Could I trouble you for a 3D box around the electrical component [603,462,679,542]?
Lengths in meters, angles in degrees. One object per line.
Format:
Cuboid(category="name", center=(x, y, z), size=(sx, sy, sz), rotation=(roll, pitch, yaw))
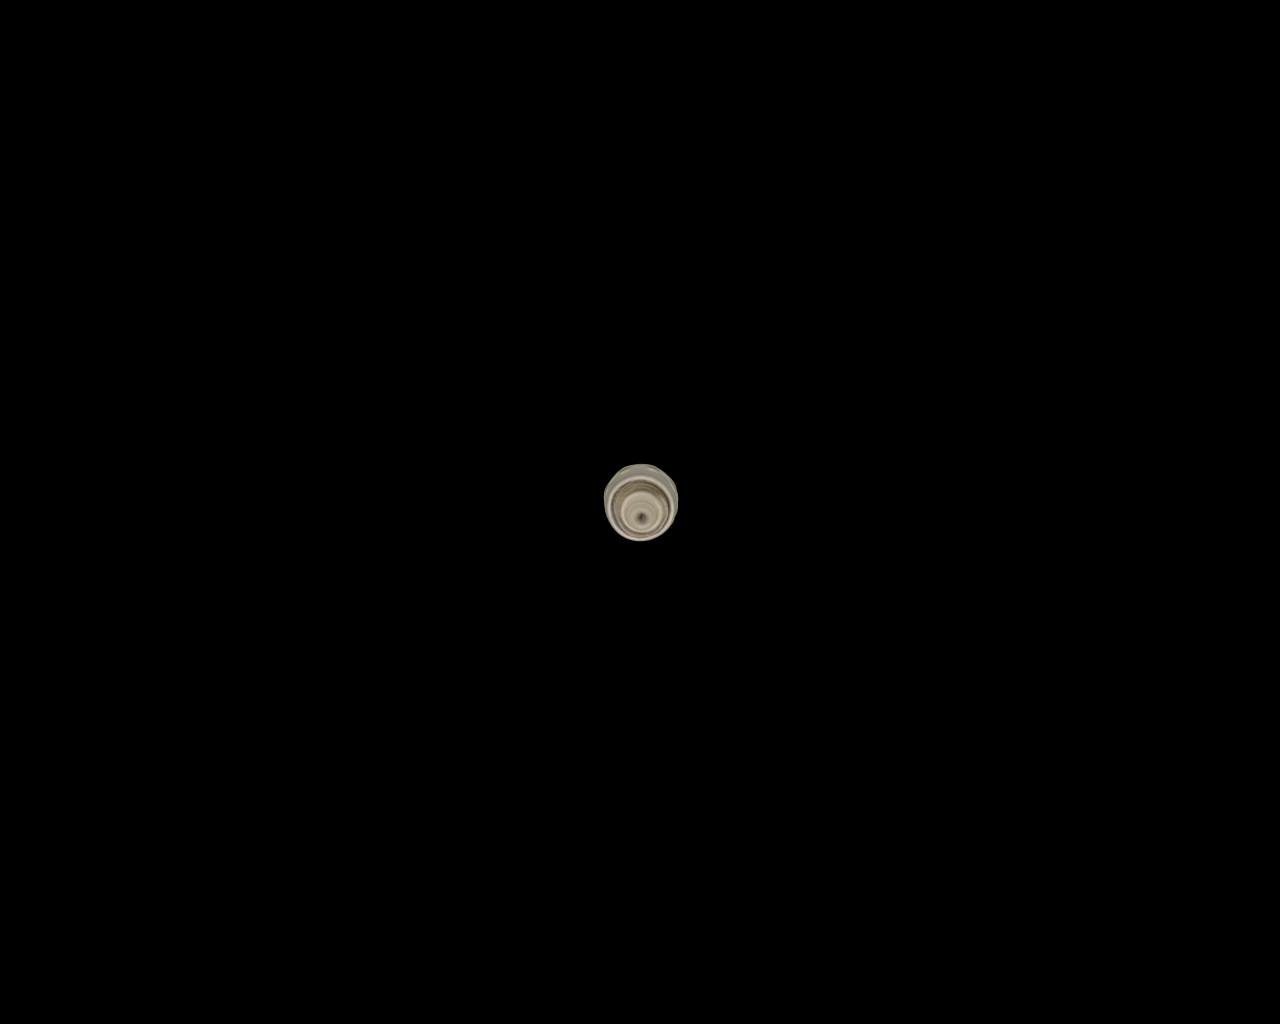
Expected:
Cuboid(category="electrical component", center=(0.001, -0.003, 0.650), size=(0.048, 0.048, 0.062), rotation=(0, 12, 0))
